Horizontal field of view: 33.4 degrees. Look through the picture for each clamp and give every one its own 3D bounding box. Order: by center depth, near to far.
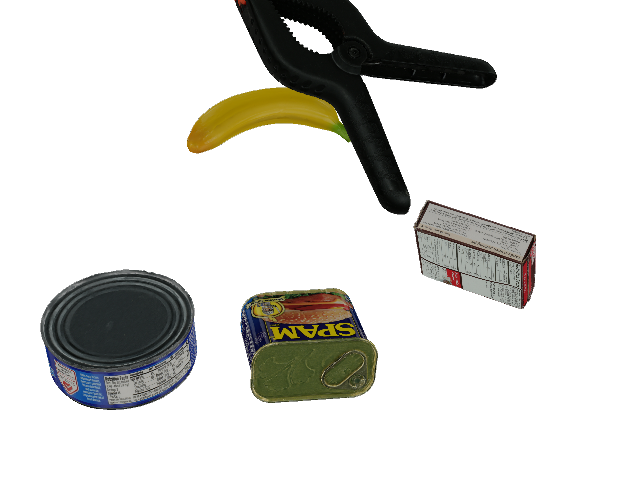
[{"bbox_3d":[0.020,-0.124,0.806,0.210,0.164,0.036,31,-31,-5],"label":"clamp"}]

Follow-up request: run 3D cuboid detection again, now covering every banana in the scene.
[{"bbox_3d":[-0.056,-0.127,1.099,0.197,0.037,0.070,-9,48,-31],"label":"banana"}]

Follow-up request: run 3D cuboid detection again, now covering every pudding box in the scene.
[{"bbox_3d":[0.149,0.014,1.025,0.114,0.039,0.090,18,-28,20],"label":"pudding box"}]

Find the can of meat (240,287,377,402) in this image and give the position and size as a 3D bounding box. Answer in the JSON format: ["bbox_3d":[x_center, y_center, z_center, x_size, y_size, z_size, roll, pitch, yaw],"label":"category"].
[{"bbox_3d":[-0.013,0.083,0.878,0.102,0.057,0.084,-2,29,-12],"label":"can of meat"}]

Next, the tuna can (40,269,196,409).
[{"bbox_3d":[-0.113,0.056,0.608,0.086,0.034,0.086,-1,37,0],"label":"tuna can"}]
